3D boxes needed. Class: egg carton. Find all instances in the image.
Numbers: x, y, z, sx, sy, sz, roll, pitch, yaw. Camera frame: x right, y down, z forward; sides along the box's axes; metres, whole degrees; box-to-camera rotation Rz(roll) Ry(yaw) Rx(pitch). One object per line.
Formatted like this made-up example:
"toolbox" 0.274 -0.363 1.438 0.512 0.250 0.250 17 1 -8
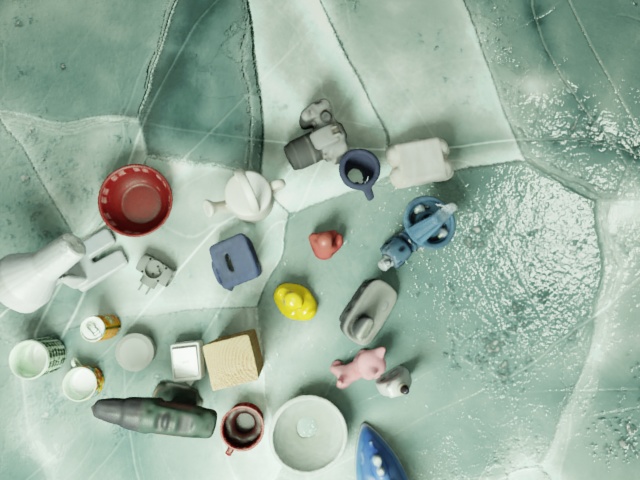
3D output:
"egg carton" 0.226 -0.177 1.305 0.150 0.069 0.107 -11 85 -4

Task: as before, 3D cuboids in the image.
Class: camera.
"camera" -0.017 -0.227 1.281 0.137 0.100 0.143 -26 86 -5

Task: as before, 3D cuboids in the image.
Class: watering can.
"watering can" -0.158 -0.091 1.214 0.173 0.194 0.101 -43 88 -6

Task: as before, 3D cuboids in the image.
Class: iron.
"iron" 0.136 0.524 1.199 0.118 0.141 0.258 -18 86 -4

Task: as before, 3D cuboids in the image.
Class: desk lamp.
"desk lamp" -0.531 0.052 1.171 0.203 0.213 0.118 -33 87 -5

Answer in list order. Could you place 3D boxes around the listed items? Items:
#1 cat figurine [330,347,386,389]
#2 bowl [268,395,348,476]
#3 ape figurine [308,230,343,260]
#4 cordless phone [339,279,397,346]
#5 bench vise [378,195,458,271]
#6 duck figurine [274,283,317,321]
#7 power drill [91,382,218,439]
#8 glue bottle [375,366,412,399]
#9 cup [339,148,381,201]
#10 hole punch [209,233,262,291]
"cat figurine" 0.089 0.278 1.231 0.128 0.117 0.067 -26 86 -5
"bowl" -0.026 0.413 1.234 0.167 0.074 0.167 0 85 -3
"ape figurine" 0.012 0.005 1.265 0.078 0.092 0.076 22 84 -1
"cordless phone" 0.109 0.153 1.210 0.094 0.185 0.148 30 84 0
"bench vise" 0.219 -0.008 1.214 0.121 0.219 0.207 29 84 0
"duck figurine" -0.053 0.136 1.253 0.104 0.086 0.077 34 84 1
"power drill" -0.317 0.345 1.158 0.229 0.208 0.076 10 84 -2
"glue bottle" 0.164 0.306 1.205 0.078 0.173 0.037 -30 87 -5
"cup" 0.090 -0.138 1.281 0.091 0.095 0.118 -22 86 -5
"hole punch" -0.187 0.050 1.251 0.101 0.091 0.109 -21 86 -5
